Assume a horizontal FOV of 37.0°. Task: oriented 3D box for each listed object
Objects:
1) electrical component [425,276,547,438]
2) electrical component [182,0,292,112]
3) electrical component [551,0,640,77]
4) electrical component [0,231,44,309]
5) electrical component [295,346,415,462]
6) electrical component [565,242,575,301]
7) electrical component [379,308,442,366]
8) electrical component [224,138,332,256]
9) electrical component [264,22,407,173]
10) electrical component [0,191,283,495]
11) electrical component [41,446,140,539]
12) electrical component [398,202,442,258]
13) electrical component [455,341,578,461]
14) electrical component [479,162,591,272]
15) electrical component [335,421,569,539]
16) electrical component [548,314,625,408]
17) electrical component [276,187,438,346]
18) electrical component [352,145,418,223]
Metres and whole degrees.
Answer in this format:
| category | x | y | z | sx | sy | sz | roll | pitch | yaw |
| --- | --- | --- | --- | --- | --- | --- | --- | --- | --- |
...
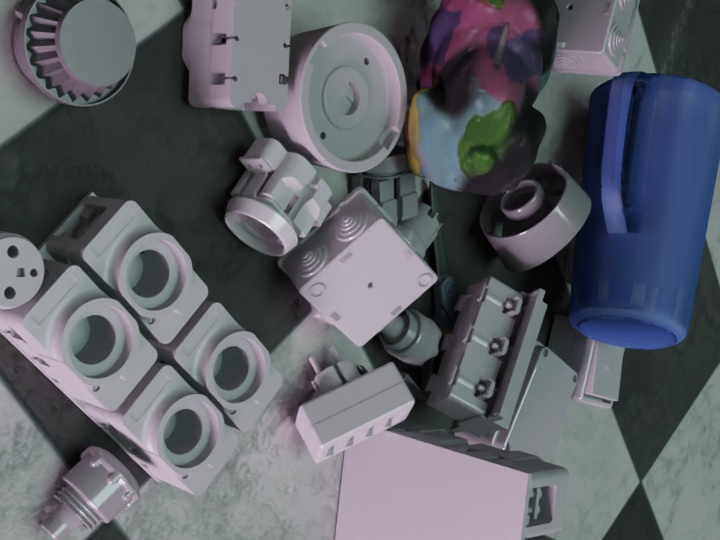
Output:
| category | x | y | z | sx | sy | sz | roll | pitch | yaw |
| --- | --- | --- | --- | --- | --- | --- | --- | --- | --- |
| electrical component | 0.107 | 0.072 | 0.917 | 0.063 | 0.079 | 0.121 | 30 | 63 | -15 |
| electrical component | -0.085 | -0.155 | 0.737 | 0.050 | 0.056 | 0.089 | -2 | 98 | -44 |
| electrical component | 0.198 | -0.228 | 0.974 | 0.048 | 0.100 | 0.099 | 25 | 78 | -56 |
| electrical component | -0.218 | -0.002 | 0.632 | 0.045 | 0.055 | 0.045 | -8 | 102 | -43 |
| electrical component | -0.013 | 0.096 | 0.846 | 0.083 | 0.047 | 0.075 | -24 | 71 | -18 |
| electrical component | 0.222 | 0.004 | 1.078 | 0.035 | 0.035 | 0.061 | 14 | 89 | -45 |
| electrical component | 0.036 | 0.052 | 0.897 | 0.062 | 0.043 | 0.043 | 32 | 74 | -41 |
| electrical component | -0.062 | -0.048 | 0.777 | 0.078 | 0.058 | 0.057 | 50 | 59 | -37 |
| electrical component | -0.023 | -0.127 | 0.799 | 0.108 | 0.060 | 0.108 | -8 | 102 | -44 |
| electrical component | -0.140 | 0.053 | 0.713 | 0.105 | 0.060 | 0.186 | -54 | 129 | -24 |
| electrical component | -0.179 | 0.150 | 0.703 | 0.062 | 0.048 | 0.048 | -44 | 125 | -22 |
| electrical component | 0.043 | -0.029 | 0.895 | 0.046 | 0.040 | 0.040 | -50 | 127 | -35 |
| electrical component | 0.148 | 0.127 | 1.009 | 0.078 | 0.057 | 0.113 | 38 | 70 | -41 |
| electrical component | 0.158 | -0.047 | 0.967 | 0.064 | 0.099 | 0.099 | 47 | 64 | -31 |
| electrical component | 0.070 | 0.188 | 0.851 | 0.060 | 0.186 | 0.105 | 4 | 94 | -45 |
| electrical component | 0.228 | 0.086 | 1.078 | 0.062 | 0.061 | 0.096 | 18 | 84 | -44 |
| electrical component | 0.000 | 0.000 | 0.824 | 0.100 | 0.048 | 0.100 | -41 | 129 | 5 |
| electrical component | 0.018 | -0.069 | 0.860 | 0.066 | 0.048 | 0.055 | -21 | 118 | -40 |
